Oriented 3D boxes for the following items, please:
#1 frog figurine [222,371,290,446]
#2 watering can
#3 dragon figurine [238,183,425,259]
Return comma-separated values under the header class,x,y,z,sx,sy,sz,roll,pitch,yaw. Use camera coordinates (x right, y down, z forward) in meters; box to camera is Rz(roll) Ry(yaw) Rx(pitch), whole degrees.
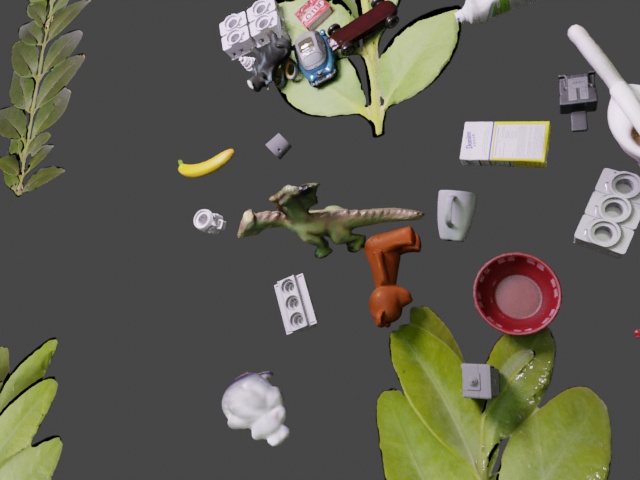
class,x,y,z,sx,sy,sz,roll,pitch,yaw
frog figurine,-0.141,0.382,1.142,0.138,0.120,0.163,-26,53,-5
watering can,0.581,-0.240,0.949,0.102,0.224,0.354,-35,62,33
dragon figurine,0.003,-0.058,1.147,0.408,0.240,0.124,-14,66,22
